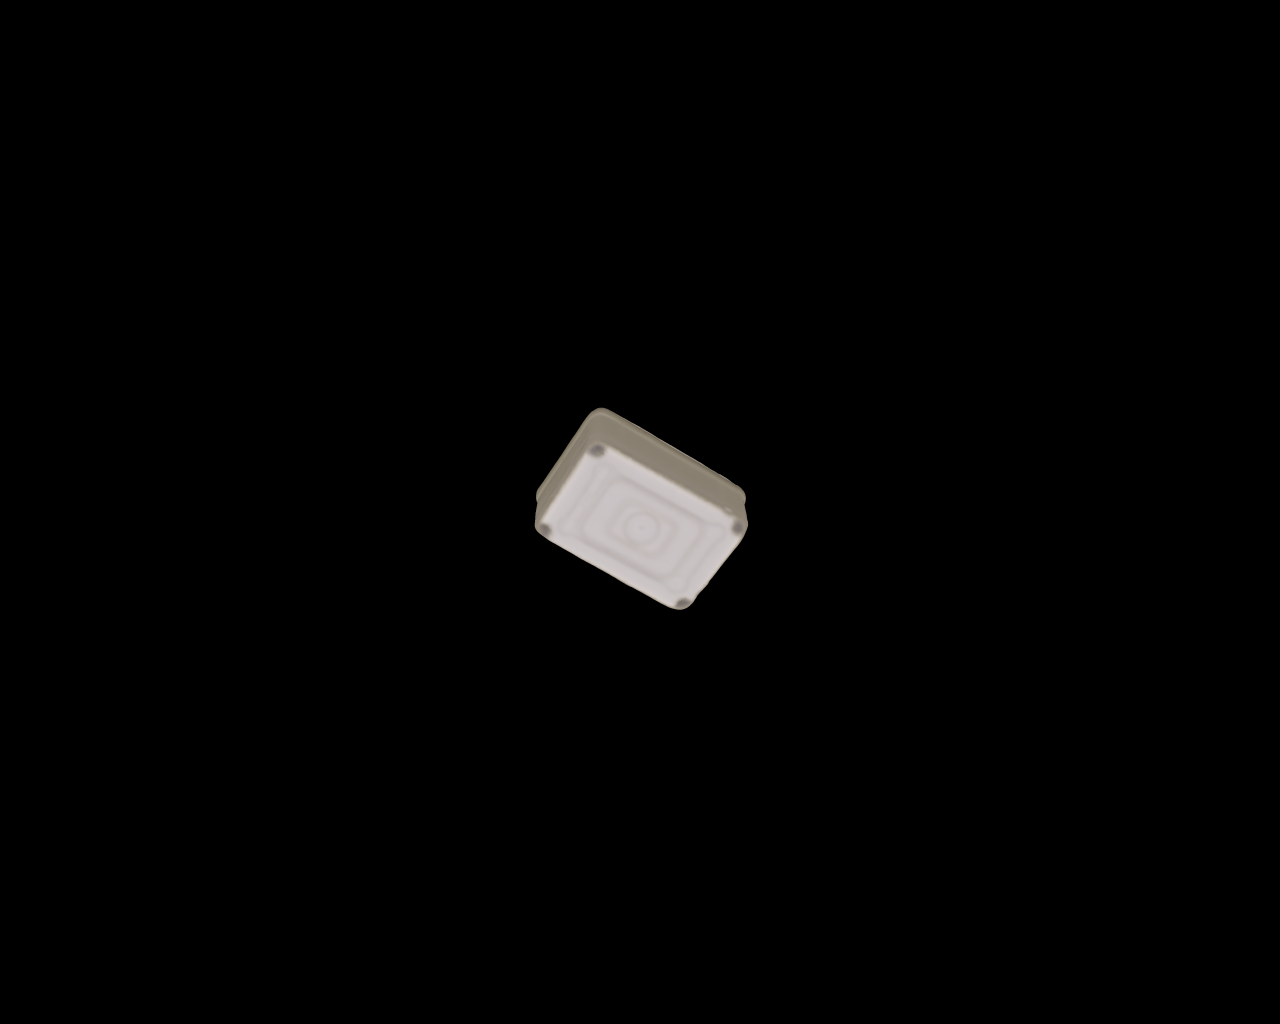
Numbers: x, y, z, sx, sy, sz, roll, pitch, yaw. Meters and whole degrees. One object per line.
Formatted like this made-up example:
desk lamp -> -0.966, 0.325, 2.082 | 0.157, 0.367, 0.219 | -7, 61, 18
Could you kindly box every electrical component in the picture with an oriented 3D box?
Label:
electrical component -> 0.001, -0.003, 0.650 | 0.113, 0.078, 0.057 | 30, 23, -14
